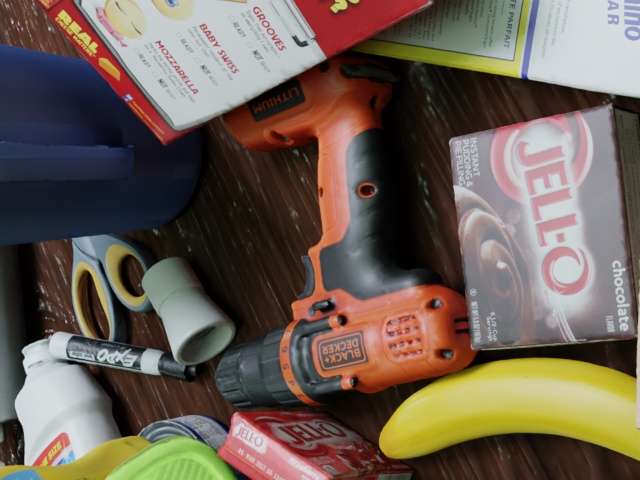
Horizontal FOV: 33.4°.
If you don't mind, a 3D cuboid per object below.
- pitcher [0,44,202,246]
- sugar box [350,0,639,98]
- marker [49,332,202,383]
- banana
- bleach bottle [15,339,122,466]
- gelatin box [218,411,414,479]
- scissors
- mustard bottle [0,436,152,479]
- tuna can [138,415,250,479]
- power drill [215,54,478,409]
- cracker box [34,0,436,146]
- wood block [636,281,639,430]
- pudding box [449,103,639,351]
[{"bbox_3d":[-0.182,-0.055,0.640,0.145,0.242,0.149,-45,65,31],"label":"pitcher"},{"bbox_3d":[0.098,-0.129,0.535,0.176,0.048,0.093,17,105,35],"label":"sugar box"},{"bbox_3d":[-0.134,0.081,0.736,0.121,0.020,0.020,6,96,27],"label":"marker"},{"bbox_3d":[0.110,0.093,0.541,0.198,0.037,0.069,4,93,39],"label":"banana"},{"bbox_3d":[-0.168,0.193,0.758,0.103,0.067,0.251,-35,68,34],"label":"bleach bottle"},{"bbox_3d":[-0.001,0.124,0.598,0.073,0.089,0.030,27,98,36],"label":"gelatin box"},{"bbox_3d":[-0.164,-0.019,0.773,0.096,0.016,0.202,-21,79,36],"label":"scissors"},{"bbox_3d":[-0.161,0.176,0.620,0.058,0.191,0.096,-45,65,31],"label":"mustard bottle"},{"bbox_3d":[-0.087,0.160,0.706,0.086,0.033,0.086,2,93,39],"label":"tuna can"},{"bbox_3d":[-0.004,0.001,0.616,0.185,0.057,0.187,-18,81,38],"label":"power drill"},{"bbox_3d":[-0.056,-0.157,0.539,0.214,0.072,0.164,-20,118,44],"label":"cracker box"},{"bbox_3d":[0.235,0.037,0.402,0.207,0.090,0.091,3,94,39],"label":"wood block"},{"bbox_3d":[0.116,-0.004,0.530,0.090,0.039,0.113,-10,86,39],"label":"pudding box"}]
